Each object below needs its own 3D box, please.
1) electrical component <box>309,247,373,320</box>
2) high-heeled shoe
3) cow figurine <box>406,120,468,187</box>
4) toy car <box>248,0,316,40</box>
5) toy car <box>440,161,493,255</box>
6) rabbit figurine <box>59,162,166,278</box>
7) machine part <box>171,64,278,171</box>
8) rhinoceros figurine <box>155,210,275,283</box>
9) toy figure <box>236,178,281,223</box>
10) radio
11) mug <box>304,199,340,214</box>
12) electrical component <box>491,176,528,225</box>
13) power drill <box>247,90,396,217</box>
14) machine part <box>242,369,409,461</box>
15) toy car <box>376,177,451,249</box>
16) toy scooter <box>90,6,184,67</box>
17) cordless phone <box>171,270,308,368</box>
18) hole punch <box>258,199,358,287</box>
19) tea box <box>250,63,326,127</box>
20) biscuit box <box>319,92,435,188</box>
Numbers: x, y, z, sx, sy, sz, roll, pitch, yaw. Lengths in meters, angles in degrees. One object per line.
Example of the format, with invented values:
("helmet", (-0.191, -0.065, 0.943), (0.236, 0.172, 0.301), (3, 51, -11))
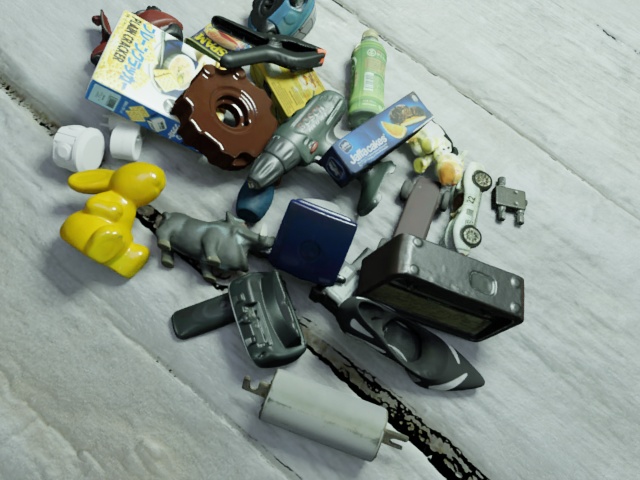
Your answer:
("electrical component", (0.046, 0.066, 0.863), (0.075, 0.047, 0.119), (36, 65, 9))
("high-heeled shoe", (0.141, 0.149, 0.781), (0.249, 0.145, 0.086), (19, 65, 4))
("cow figurine", (0.212, -0.161, 0.975), (0.098, 0.068, 0.167), (-13, 54, -36))
("toy car", (-0.062, -0.444, 1.061), (0.103, 0.162, 0.109), (23, 42, -47))
("toy car", (0.249, -0.044, 0.929), (0.056, 0.073, 0.202), (21, 63, -2))
("rabbit figurine", (-0.312, -0.049, 0.835), (0.163, 0.121, 0.173), (31, 83, 32))
("machine part", (-0.155, -0.207, 0.904), (0.179, 0.056, 0.179), (13, 67, -33))
("rhinoceros figurine", (-0.166, 0.005, 0.857), (0.190, 0.073, 0.112), (11, 53, 0))
("toy figure", (-0.096, -0.102, 0.915), (0.058, 0.064, 0.154), (25, 59, -8))
("radio", (0.183, 0.075, 0.804), (0.229, 0.131, 0.073), (20, 60, -15))
("mug", (-0.002, -0.003, 0.878), (0.110, 0.081, 0.107), (11, 76, -9))
("electrical component", (0.348, -0.073, 0.985), (0.063, 0.021, 0.094), (10, 63, -3))
("power drill", (0.013, -0.126, 0.906), (0.207, 0.086, 0.232), (32, 66, -6))
("machine part", (0.004, 0.245, 0.755), (0.243, 0.079, 0.079), (19, 63, 2))
("toy car", (0.161, -0.024, 0.918), (0.089, 0.053, 0.202), (15, 57, 15))
("toy scooter", (-0.360, -0.394, 1.020), (0.184, 0.075, 0.135), (-30, 70, -15))
("cordless phone", (-0.124, 0.133, 0.803), (0.184, 0.088, 0.146), (-20, 69, -4))
("hole punch", (-0.011, 0.004, 0.796), (0.142, 0.092, 0.115), (20, 89, -4))
("tea box", (-0.056, -0.285, 1.008), (0.098, 0.068, 0.170), (-20, 69, -17))
("biscuit box", (0.094, -0.164, 0.872), (0.203, 0.063, 0.059), (-38, 89, -27))
